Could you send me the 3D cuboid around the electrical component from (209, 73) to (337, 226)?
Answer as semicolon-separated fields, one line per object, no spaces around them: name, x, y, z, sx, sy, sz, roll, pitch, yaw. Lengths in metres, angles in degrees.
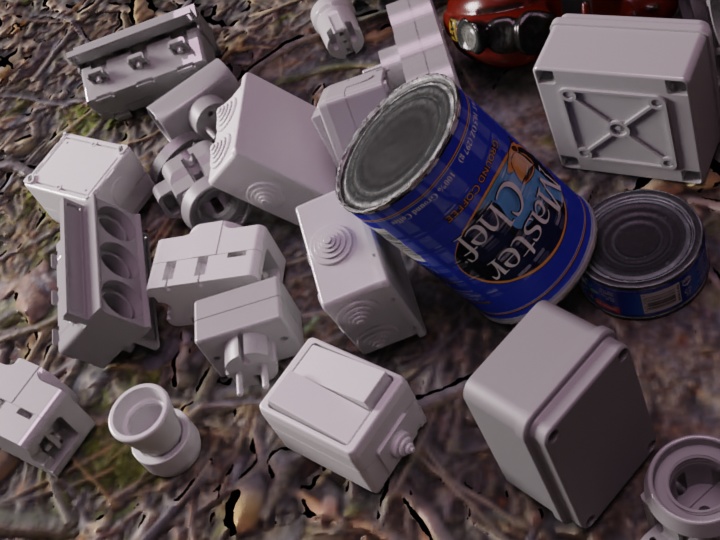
electrical component;-0.067;-0.092;0.839;0.048;0.100;0.099;-42;34;41

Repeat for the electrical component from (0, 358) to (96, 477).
electrical component;-0.244;0.103;0.784;0.089;0.050;0.055;16;61;33

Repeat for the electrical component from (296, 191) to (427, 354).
electrical component;0.000;0.000;0.730;0.048;0.099;0.099;-22;58;9

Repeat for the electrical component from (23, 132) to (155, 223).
electrical component;-0.231;-0.071;0.913;0.096;0.061;0.061;15;60;32

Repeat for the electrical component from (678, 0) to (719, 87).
electrical component;0.273;-0.191;0.766;0.060;0.105;0.186;-17;48;10

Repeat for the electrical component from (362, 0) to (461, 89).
electrical component;0.038;-0.168;0.884;0.074;0.052;0.138;-18;48;9

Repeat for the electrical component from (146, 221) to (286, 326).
electrical component;-0.107;0.001;0.808;0.089;0.050;0.055;-8;50;17

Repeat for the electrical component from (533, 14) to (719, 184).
electrical component;0.187;-0.117;0.741;0.109;0.108;0.056;11;61;30

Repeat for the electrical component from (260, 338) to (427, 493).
electrical component;-0.007;0.092;0.684;0.096;0.061;0.061;21;63;35

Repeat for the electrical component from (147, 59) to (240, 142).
electrical component;-0.135;-0.138;0.940;0.077;0.043;0.079;-37;48;-9

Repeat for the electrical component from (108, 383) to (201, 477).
electrical component;-0.138;0.110;0.729;0.045;0.055;0.045;-12;49;14

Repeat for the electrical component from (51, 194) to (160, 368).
electrical component;-0.201;0.010;0.828;0.063;0.079;0.121;-43;41;27

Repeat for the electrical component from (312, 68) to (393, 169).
electrical component;0.006;-0.096;0.815;0.061;0.096;0.061;-17;19;9

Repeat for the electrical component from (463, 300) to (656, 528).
electrical component;0.115;0.083;0.604;0.078;0.113;0.057;-46;47;-16

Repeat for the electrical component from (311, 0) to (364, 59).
electrical component;-0.019;-0.216;0.957;0.040;0.040;0.046;-24;54;4

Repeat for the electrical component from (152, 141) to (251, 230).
electrical component;-0.121;-0.062;0.862;0.078;0.058;0.057;-32;45;-5

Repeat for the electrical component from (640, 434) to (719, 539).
electrical component;0.184;0.125;0.577;0.078;0.057;0.058;-39;48;-10

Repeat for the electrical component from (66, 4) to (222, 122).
electrical component;-0.195;-0.188;0.991;0.121;0.078;0.063;-18;70;9

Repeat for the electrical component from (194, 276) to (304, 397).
electrical component;-0.077;0.055;0.753;0.066;0.047;0.076;-17;48;10
